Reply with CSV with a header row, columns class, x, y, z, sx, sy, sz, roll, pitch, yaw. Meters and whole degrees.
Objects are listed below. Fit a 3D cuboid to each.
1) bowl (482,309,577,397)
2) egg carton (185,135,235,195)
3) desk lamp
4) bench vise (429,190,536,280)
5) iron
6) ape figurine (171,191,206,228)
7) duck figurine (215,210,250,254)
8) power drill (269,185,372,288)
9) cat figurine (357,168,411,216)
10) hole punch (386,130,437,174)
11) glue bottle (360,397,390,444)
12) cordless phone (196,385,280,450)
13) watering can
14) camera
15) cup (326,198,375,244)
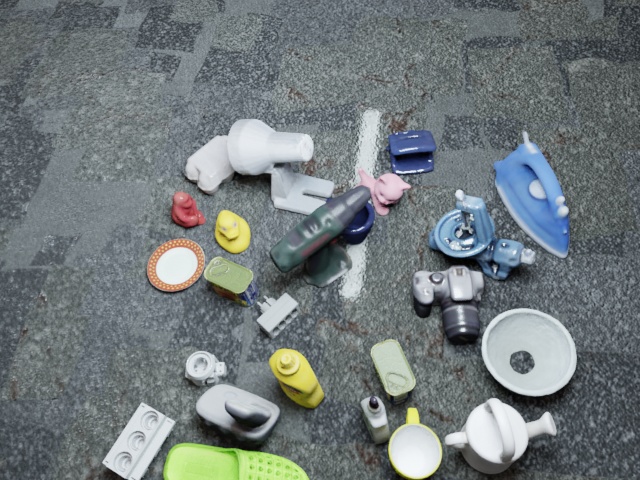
class,x,y,z,sx,sy,sz,roll,pitch,yaw
bowl,0.383,0.217,1.070,0.167,0.075,0.167,-3,60,5
egg carton,-0.245,-0.182,1.369,0.107,0.069,0.150,38,71,24
desk lamp,-0.083,-0.166,1.259,0.203,0.214,0.118,13,63,14
bench vise,0.323,-0.022,1.128,0.207,0.220,0.121,5,61,10
iron,0.467,-0.099,1.201,0.118,0.141,0.258,-18,60,-4
ape figurine,-0.307,-0.075,1.303,0.076,0.092,0.078,-1,60,6
duck figurine,-0.201,-0.031,1.269,0.077,0.086,0.104,-24,61,-7
power drill,0.011,0.004,1.155,0.230,0.209,0.075,-34,62,-12
cat figurine,0.134,-0.118,1.263,0.127,0.118,0.067,34,70,22
hole punch,0.209,-0.216,1.325,0.108,0.091,0.101,-6,60,3
glue bottle,0.096,0.302,0.997,0.037,0.173,0.078,-20,60,-5
cordless phone,-0.157,0.298,1.021,0.147,0.185,0.094,15,63,15
watering can,0.299,0.319,0.952,0.173,0.194,0.100,-28,61,-9
camera,0.256,0.126,1.120,0.143,0.101,0.137,-4,60,5
cup,0.063,-0.038,1.239,0.117,0.095,0.092,33,69,22
